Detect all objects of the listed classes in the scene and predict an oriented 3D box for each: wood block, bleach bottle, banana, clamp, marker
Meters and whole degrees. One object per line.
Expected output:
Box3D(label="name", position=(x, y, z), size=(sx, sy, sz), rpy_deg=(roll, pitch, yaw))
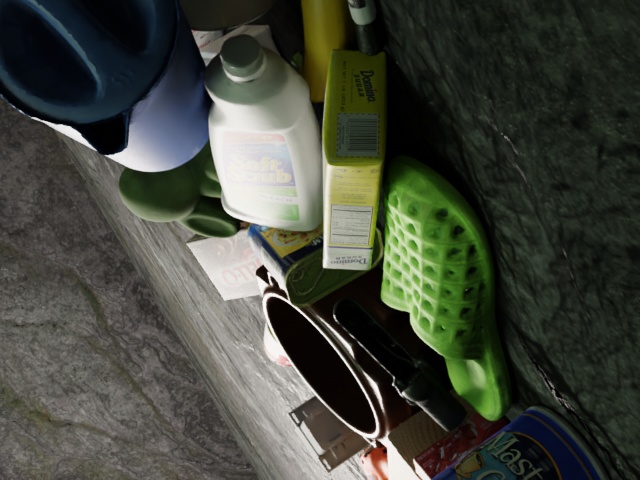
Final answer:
Box3D(label="wood block", position=(0.127, 0.239, 1.051), size=(0.090, 0.090, 0.206), rpy_deg=(51, 164, 28))
Box3D(label="bleach bottle", position=(-0.050, -0.086, 0.854), size=(0.103, 0.068, 0.251), rpy_deg=(14, 161, 12))
Box3D(label="banana", position=(-0.001, -0.150, 0.783), size=(0.070, 0.037, 0.198), rpy_deg=(52, 164, 12))
Box3D(label="clamp", position=(0.084, 0.122, 0.893), size=(0.171, 0.039, 0.120), rpy_deg=(43, -172, -39))
Box3D(label="marker", position=(0.023, -0.172, 0.697), size=(0.020, 0.020, 0.121), rpy_deg=(43, 159, 44))

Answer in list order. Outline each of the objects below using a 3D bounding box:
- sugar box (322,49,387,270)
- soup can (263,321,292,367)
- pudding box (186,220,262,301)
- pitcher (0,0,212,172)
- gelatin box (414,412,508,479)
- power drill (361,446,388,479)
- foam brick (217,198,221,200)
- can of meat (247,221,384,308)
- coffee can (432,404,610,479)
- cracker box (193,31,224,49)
Box3D(label="sugar box", position=(0.025, -0.054, 0.802), size=(0.176, 0.048, 0.093), rpy_deg=(85, -172, -65))
Box3D(label="soup can", position=(-0.038, 0.121, 1.391), size=(0.068, 0.068, 0.102), rpy_deg=(54, 164, 14))
Box3D(label="pudding box", position=(-0.087, 0.020, 1.231), size=(0.114, 0.039, 0.090), rpy_deg=(-10, 119, 43))
Box3D(label="pitcher", position=(-0.149, -0.134, 0.789), size=(0.145, 0.149, 0.243), rpy_deg=(28, 176, 6))
Box3D(label="gelatin box", position=(0.138, 0.196, 0.929), size=(0.073, 0.089, 0.030), rpy_deg=(46, 162, 37))
Box3D(label="power drill", position=(0.132, 0.325, 1.279), size=(0.188, 0.057, 0.184), rpy_deg=(23, 138, 61))
Box3D(label="foam brick", position=(-0.118, -0.033, 1.317), size=(0.051, 0.078, 0.053), rpy_deg=(46, 161, 35))
Box3D(label="can of meat", position=(-0.007, 0.001, 0.984), size=(0.084, 0.102, 0.057), rpy_deg=(48, 162, 40))
Box3D(label="coffee can", position=(0.144, 0.210, 0.837), size=(0.103, 0.140, 0.103), rpy_deg=(52, 164, 21))
Box3D(label="cracker box", position=(-0.171, -0.203, 0.978), size=(0.072, 0.164, 0.214), rpy_deg=(52, 165, 13))
